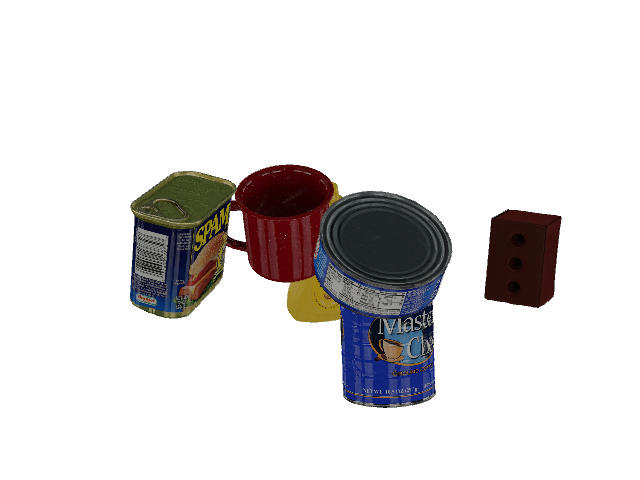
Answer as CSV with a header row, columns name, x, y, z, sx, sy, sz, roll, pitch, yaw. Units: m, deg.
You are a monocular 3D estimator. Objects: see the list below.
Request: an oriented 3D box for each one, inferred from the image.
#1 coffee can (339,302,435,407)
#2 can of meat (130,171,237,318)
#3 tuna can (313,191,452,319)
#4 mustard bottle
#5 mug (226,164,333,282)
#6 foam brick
name,x,y,z,sx,sy,sz,roll,pitch,yaw
coffee can,0.072,0.098,1.156,0.103,0.140,0.103,-2,9,0
can of meat,-0.110,0.003,0.843,0.057,0.084,0.102,15,25,13
tuna can,0.039,0.009,0.686,0.086,0.034,0.086,6,44,-7
mustard bottle,0.008,0.013,1.423,0.096,0.192,0.058,-5,26,-18
mug,-0.044,-0.014,1.023,0.117,0.081,0.093,-2,37,2
foam brick,0.183,0.016,0.962,0.053,0.078,0.051,9,16,26
